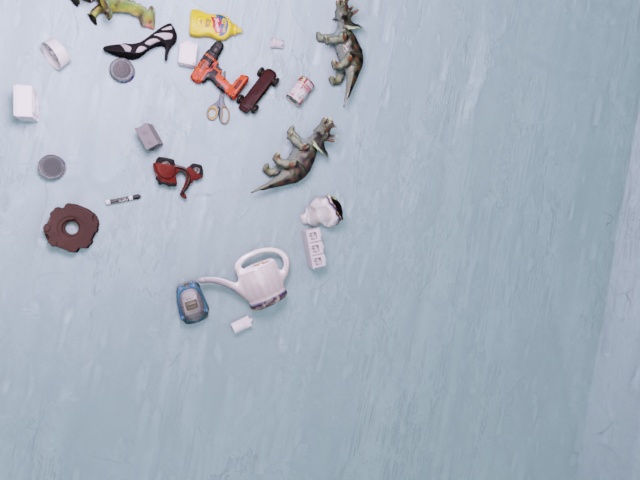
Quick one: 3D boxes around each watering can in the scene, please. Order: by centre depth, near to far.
[{"bbox_3d":[-0.265,0.165,1.952,0.349,0.104,0.223,-23,97,-15],"label":"watering can"}]

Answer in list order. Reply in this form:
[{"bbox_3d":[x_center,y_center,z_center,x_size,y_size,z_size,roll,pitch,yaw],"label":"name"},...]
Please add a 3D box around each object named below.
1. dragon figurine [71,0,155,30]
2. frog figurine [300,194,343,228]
[{"bbox_3d":[-0.752,-0.904,1.824,0.407,0.121,0.247,48,62,-13],"label":"dragon figurine"},{"bbox_3d":[0.006,-0.103,2.043,0.158,0.125,0.136,-28,111,23],"label":"frog figurine"}]
